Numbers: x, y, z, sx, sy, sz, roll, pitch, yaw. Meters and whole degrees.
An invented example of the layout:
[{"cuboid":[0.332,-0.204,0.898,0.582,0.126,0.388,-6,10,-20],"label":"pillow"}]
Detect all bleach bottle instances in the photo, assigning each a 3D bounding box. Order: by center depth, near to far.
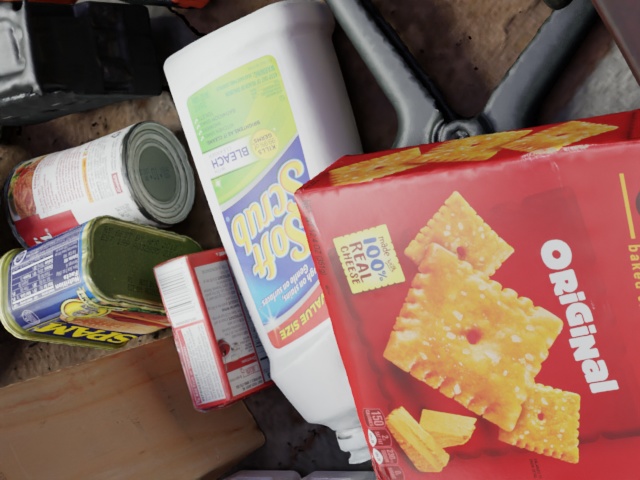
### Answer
[{"cuboid":[-0.004,0.001,0.603,0.103,0.068,0.251,-20,89,31],"label":"bleach bottle"}]

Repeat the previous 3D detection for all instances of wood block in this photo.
[{"cuboid":[-0.137,0.127,0.609,0.091,0.205,0.090,-40,76,27],"label":"wood block"}]

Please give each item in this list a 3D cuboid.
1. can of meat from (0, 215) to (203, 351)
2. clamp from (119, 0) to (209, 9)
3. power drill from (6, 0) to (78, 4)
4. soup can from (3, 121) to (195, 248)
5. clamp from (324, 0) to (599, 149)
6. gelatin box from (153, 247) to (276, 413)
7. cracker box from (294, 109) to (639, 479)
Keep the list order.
[{"cuboid":[-0.128,0.027,0.646,0.084,0.101,0.057,-20,66,36],"label":"can of meat"},{"cuboid":[-0.132,-0.198,0.665,0.120,0.039,0.171,-42,68,34],"label":"clamp"},{"cuboid":[-0.246,-0.177,0.634,0.188,0.184,0.057,15,107,38],"label":"power drill"},{"cuboid":[-0.138,-0.031,0.671,0.102,0.068,0.068,-14,89,30],"label":"soup can"},{"cuboid":[0.086,-0.059,0.557,0.165,0.036,0.210,-5,96,23],"label":"clamp"},{"cuboid":[-0.054,0.049,0.630,0.030,0.073,0.089,-18,88,32],"label":"gelatin box"},{"cuboid":[0.110,0.031,0.493,0.214,0.072,0.164,-6,108,30],"label":"cracker box"}]
